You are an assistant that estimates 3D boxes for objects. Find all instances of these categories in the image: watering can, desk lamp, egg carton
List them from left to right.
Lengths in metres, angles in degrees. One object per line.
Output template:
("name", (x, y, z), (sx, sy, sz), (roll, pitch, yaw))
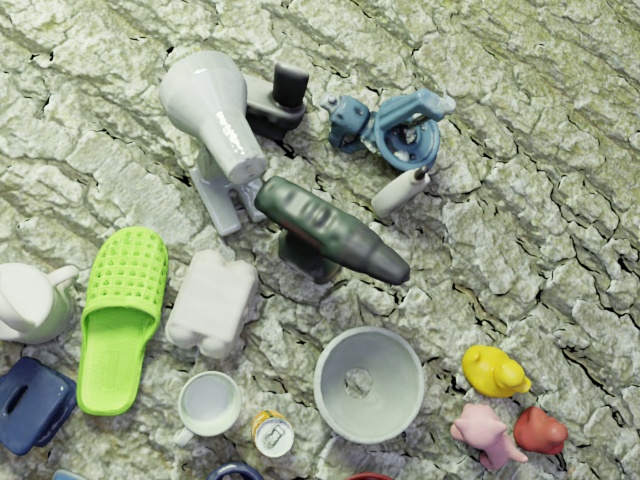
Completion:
("watering can", (-0.398, 0.086, 0.736), (0.101, 0.194, 0.173), (36, 74, -1))
("egg carton", (-0.156, 0.094, 0.844), (0.107, 0.069, 0.150), (19, 75, -6))
("desk lamp", (-0.136, -0.133, 0.821), (0.118, 0.213, 0.203), (-26, 84, -14))

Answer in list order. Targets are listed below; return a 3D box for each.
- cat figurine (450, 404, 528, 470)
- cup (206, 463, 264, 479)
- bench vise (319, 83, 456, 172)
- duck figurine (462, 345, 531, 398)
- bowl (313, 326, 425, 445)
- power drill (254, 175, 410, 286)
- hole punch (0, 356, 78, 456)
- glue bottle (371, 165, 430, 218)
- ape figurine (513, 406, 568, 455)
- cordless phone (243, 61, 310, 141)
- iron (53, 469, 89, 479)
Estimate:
("cat figurine", (0.251, 0.290, 0.852), (0.128, 0.117, 0.067), (40, 74, 0))
("cup", (-0.120, 0.360, 0.780), (0.092, 0.095, 0.118), (9, 77, -8))
("bench vise", (0.103, -0.173, 0.871), (0.207, 0.219, 0.121), (5, 77, -9))
("duck figurine", (0.279, 0.205, 0.892), (0.104, 0.086, 0.077), (34, 74, -2))
("bowl", (0.067, 0.214, 0.856), (0.167, 0.074, 0.167), (2, 78, -10))
("power drill", (0.008, 0.003, 0.821), (0.229, 0.208, 0.076), (34, 74, -2))
("hole punch", (-0.391, 0.219, 0.762), (0.101, 0.091, 0.109), (32, 74, -2))
("glue bottle", (0.134, -0.082, 0.882), (0.078, 0.173, 0.037), (-29, 84, -15))
("ape figurine", (0.347, 0.297, 0.882), (0.076, 0.092, 0.078), (-11, 80, -12))
("cordless phone", (-0.085, -0.236, 0.868), (0.147, 0.185, 0.094), (15, 76, -7))
("iron", (-0.281, 0.412, 0.715), (0.119, 0.141, 0.258), (-33, 85, -15))
